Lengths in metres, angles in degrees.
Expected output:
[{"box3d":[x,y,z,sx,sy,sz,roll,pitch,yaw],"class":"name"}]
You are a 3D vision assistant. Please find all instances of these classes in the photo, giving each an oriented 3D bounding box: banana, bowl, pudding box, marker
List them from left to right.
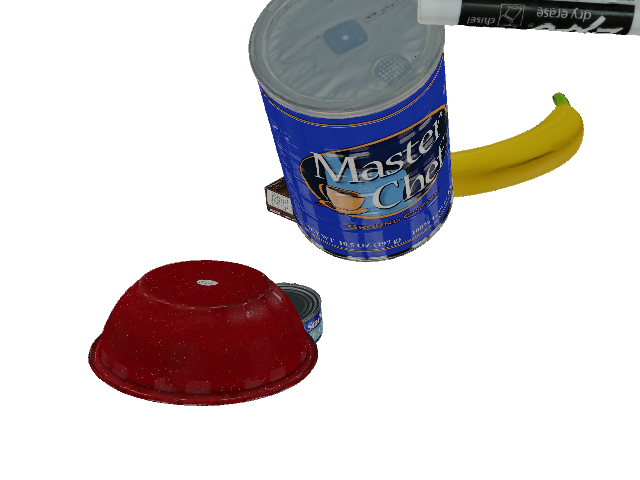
[{"box3d":[-0.081,0.054,0.746,0.162,0.055,0.162,2,19,-1],"class":"bowl"},{"box3d":[-0.001,-0.060,1.345,0.090,0.039,0.113,23,41,34],"class":"pudding box"},{"box3d":[0.142,-0.067,0.844,0.197,0.037,0.070,-23,28,-25],"class":"banana"},{"box3d":[0.097,-0.087,0.402,0.121,0.020,0.020,4,0,2],"class":"marker"}]

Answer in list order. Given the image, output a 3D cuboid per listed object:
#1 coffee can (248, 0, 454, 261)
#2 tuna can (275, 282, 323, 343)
[{"box3d":[0.022,-0.068,0.609,0.103,0.102,0.140,0,-33,10],"class":"coffee can"},{"box3d":[-0.040,0.074,0.990,0.086,0.034,0.086,-5,25,2],"class":"tuna can"}]
